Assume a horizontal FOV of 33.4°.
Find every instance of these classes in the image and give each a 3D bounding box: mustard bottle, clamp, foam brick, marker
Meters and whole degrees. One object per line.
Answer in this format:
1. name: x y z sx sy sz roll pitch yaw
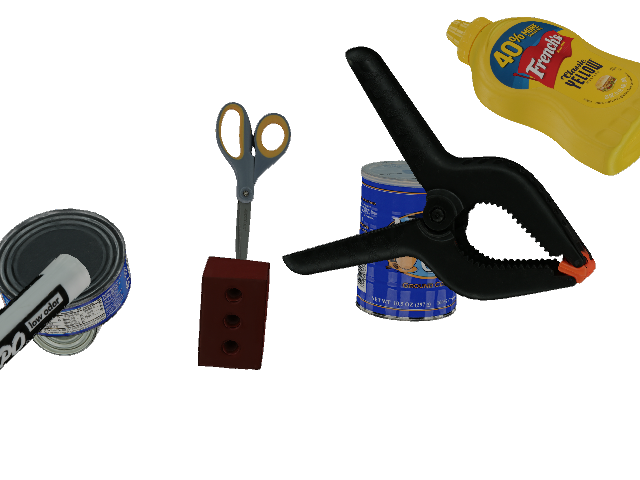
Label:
1. mustard bottle: 0.181 -0.131 0.858 0.192 0.096 0.058 34 -24 29
2. clamp: 0.080 -0.030 0.700 0.210 0.165 0.036 18 17 23
3. foam brick: -0.070 0.058 0.866 0.053 0.078 0.051 4 15 0
4. marker: -0.140 0.048 0.441 0.020 0.020 0.121 0 36 39

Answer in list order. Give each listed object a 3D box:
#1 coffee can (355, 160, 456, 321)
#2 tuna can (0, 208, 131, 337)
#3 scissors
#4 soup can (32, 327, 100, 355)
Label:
1. coffee can: 0.089 -0.002 1.064 0.103 0.140 0.103 2 14 -1
2. tuna can: -0.168 0.021 0.698 0.086 0.086 0.034 0 -42 1
3. scissors: -0.069 -0.063 1.223 0.096 0.202 0.016 -11 -7 -14
4. soup can: -0.239 0.060 1.030 0.068 0.068 0.102 0 20 1
